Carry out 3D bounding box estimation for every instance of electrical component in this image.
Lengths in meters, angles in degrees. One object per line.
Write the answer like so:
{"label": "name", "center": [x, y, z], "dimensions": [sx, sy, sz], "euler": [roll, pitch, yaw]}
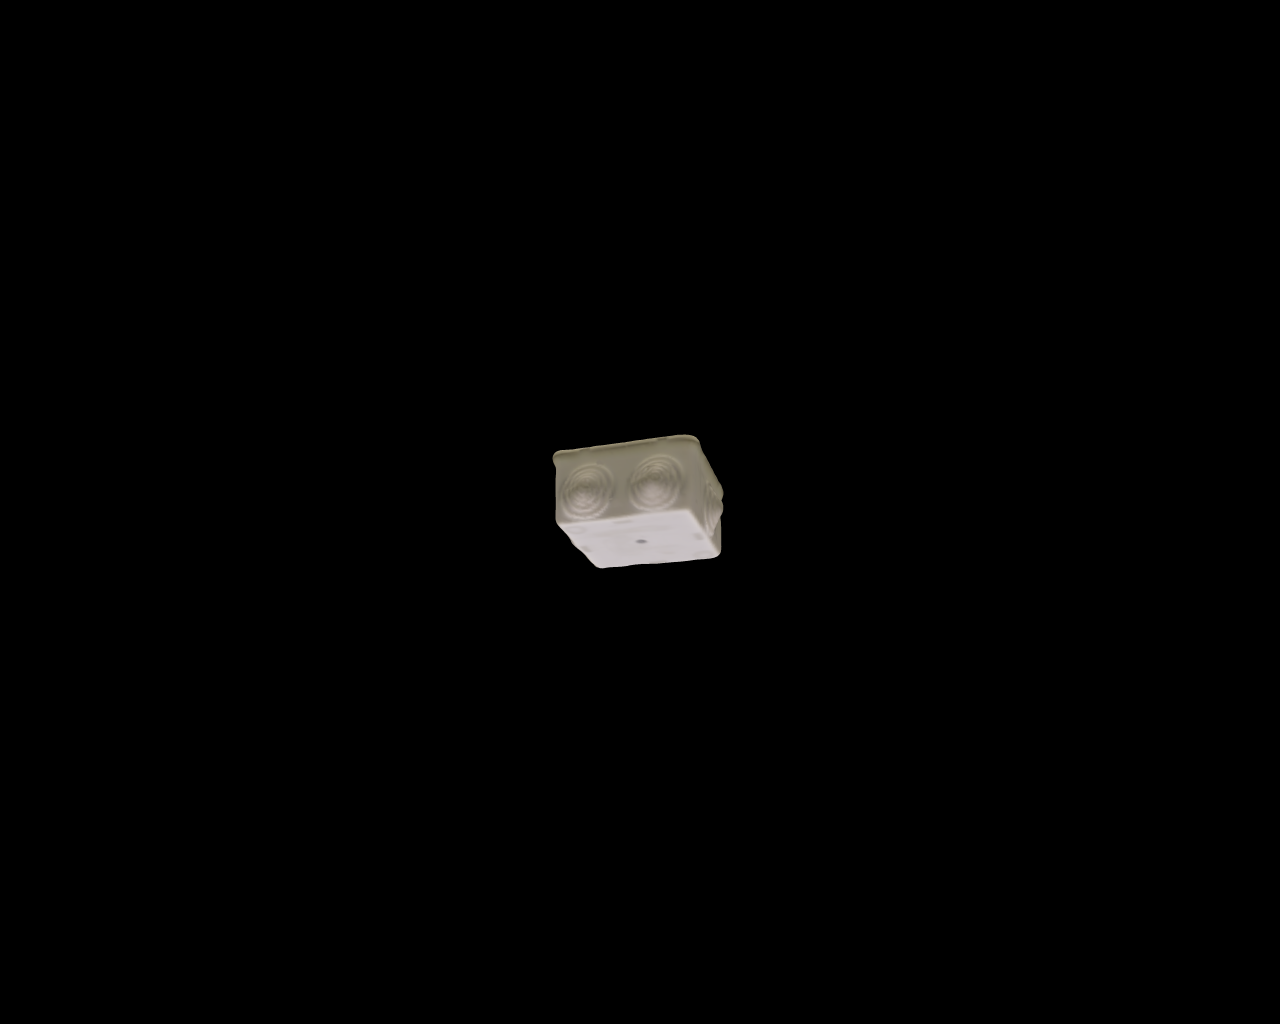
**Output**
{"label": "electrical component", "center": [0.001, -0.003, 0.650], "dimensions": [0.100, 0.048, 0.099], "euler": [-6, -23, 14]}
